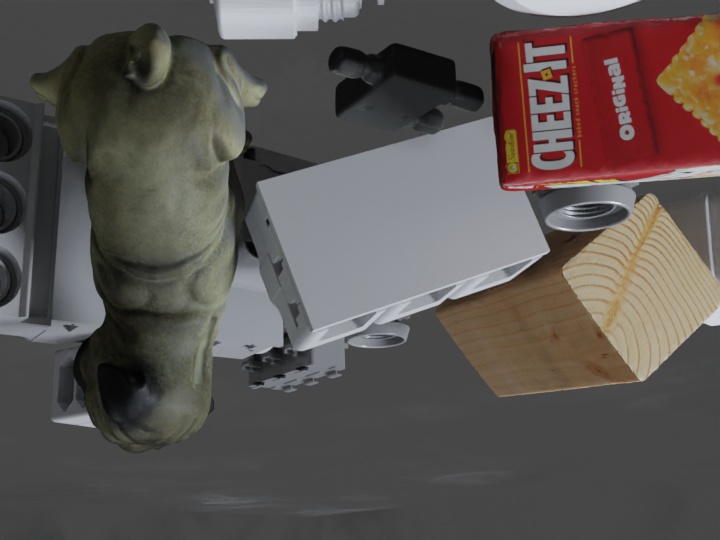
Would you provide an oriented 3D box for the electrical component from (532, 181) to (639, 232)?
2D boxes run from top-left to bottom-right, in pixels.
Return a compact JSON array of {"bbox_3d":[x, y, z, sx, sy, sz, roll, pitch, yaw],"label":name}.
[{"bbox_3d":[0.135,-0.058,0.648,0.058,0.057,0.078,10,159,-34],"label":"electrical component"}]

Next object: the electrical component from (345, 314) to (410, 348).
[{"bbox_3d":[0.013,0.034,0.935,0.078,0.057,0.058,5,161,-21],"label":"electrical component"}]

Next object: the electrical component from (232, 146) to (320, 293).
[{"bbox_3d":[-0.046,-0.026,0.699,0.113,0.078,0.057,12,155,-37],"label":"electrical component"}]

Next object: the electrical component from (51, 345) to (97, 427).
[{"bbox_3d":[-0.152,0.077,0.710,0.066,0.047,0.077,-13,159,34],"label":"electrical component"}]

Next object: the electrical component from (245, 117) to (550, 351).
[{"bbox_3d":[0.019,-0.021,0.629,0.150,0.089,0.061,-18,169,-19],"label":"electrical component"}]

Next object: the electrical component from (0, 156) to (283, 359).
[{"bbox_3d":[-0.147,-0.004,0.711,0.186,0.105,0.060,9,160,-32],"label":"electrical component"}]

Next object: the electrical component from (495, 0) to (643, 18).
[{"bbox_3d":[0.084,-0.134,0.407,0.080,0.051,0.080,-2,163,-1],"label":"electrical component"}]

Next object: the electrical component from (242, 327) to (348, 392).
[{"bbox_3d":[-0.064,0.080,1.064,0.079,0.063,0.121,10,159,-34],"label":"electrical component"}]

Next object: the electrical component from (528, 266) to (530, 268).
[{"bbox_3d":[0.059,-0.028,0.730,0.096,0.061,0.062,7,161,-27],"label":"electrical component"}]

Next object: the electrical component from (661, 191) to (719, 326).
[{"bbox_3d":[0.266,-0.006,0.795,0.057,0.078,0.113,-12,160,39],"label":"electrical component"}]

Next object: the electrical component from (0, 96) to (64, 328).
[{"bbox_3d":[-0.210,-0.030,0.594,0.079,0.121,0.063,10,162,-33],"label":"electrical component"}]

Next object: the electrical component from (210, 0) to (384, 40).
[{"bbox_3d":[-0.029,-0.119,0.461,0.078,0.040,0.040,-1,163,-3],"label":"electrical component"}]

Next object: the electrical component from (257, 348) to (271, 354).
[{"bbox_3d":[-0.128,0.052,0.997,0.079,0.044,0.077,-11,160,28],"label":"electrical component"}]
